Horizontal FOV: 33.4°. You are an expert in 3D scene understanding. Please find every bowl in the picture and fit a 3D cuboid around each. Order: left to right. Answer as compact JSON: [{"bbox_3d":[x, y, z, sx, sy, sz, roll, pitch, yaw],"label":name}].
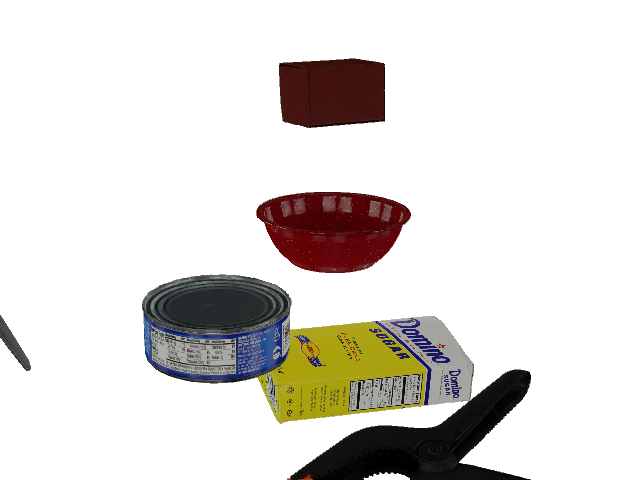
[{"bbox_3d":[0.014,-0.006,1.116,0.162,0.055,0.162,0,17,0],"label":"bowl"}]

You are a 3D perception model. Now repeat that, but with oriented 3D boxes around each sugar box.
[{"bbox_3d":[0.036,0.110,0.942,0.176,0.048,0.093,-7,27,-14],"label":"sugar box"}]

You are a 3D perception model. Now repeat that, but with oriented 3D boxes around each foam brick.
[{"bbox_3d":[0.010,-0.127,0.916,0.078,0.051,0.053,-8,17,-28],"label":"foam brick"}]

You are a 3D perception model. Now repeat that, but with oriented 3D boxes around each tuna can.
[{"bbox_3d":[-0.060,0.050,0.618,0.086,0.034,0.086,1,19,0],"label":"tuna can"}]

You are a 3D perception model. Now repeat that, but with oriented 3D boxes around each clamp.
[{"bbox_3d":[0.079,0.149,0.723,0.210,0.036,0.164,-6,28,-4],"label":"clamp"}]

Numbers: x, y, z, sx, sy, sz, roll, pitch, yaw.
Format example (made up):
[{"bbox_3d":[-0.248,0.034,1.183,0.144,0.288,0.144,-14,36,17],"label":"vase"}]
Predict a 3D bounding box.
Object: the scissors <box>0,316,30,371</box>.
[{"bbox_3d":[-0.345,0.033,1.076,0.016,0.201,0.096,-26,26,22],"label":"scissors"}]
